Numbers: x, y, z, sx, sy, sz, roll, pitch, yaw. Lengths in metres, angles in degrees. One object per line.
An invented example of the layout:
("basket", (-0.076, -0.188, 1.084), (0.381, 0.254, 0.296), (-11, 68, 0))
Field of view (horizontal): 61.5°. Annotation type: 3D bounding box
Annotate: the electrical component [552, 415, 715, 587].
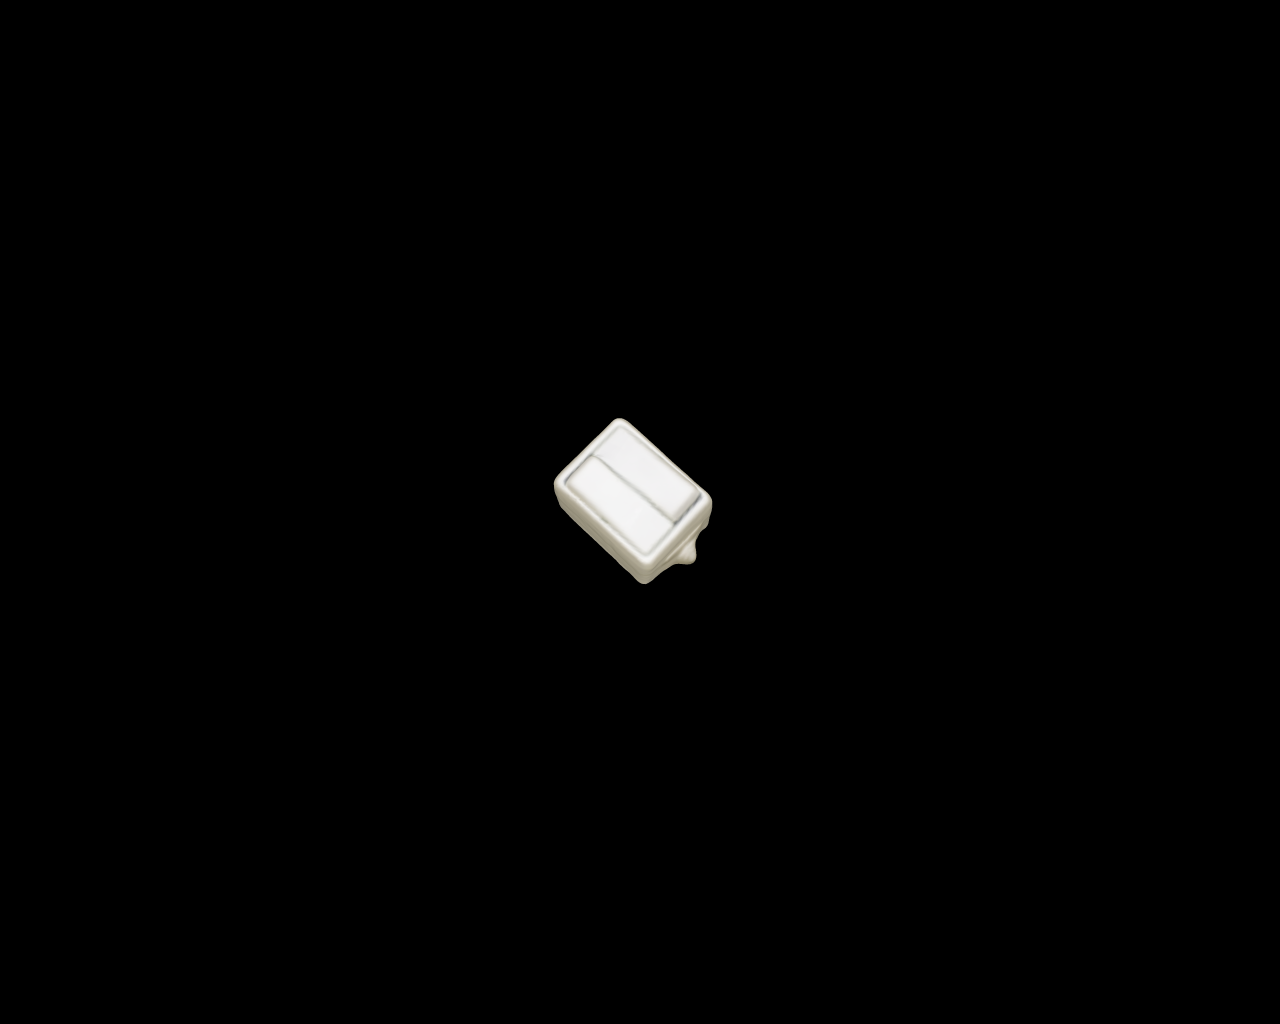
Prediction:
("electrical component", (0.001, -0.003, 0.650), (0.096, 0.062, 0.061), (43, -12, 11))
